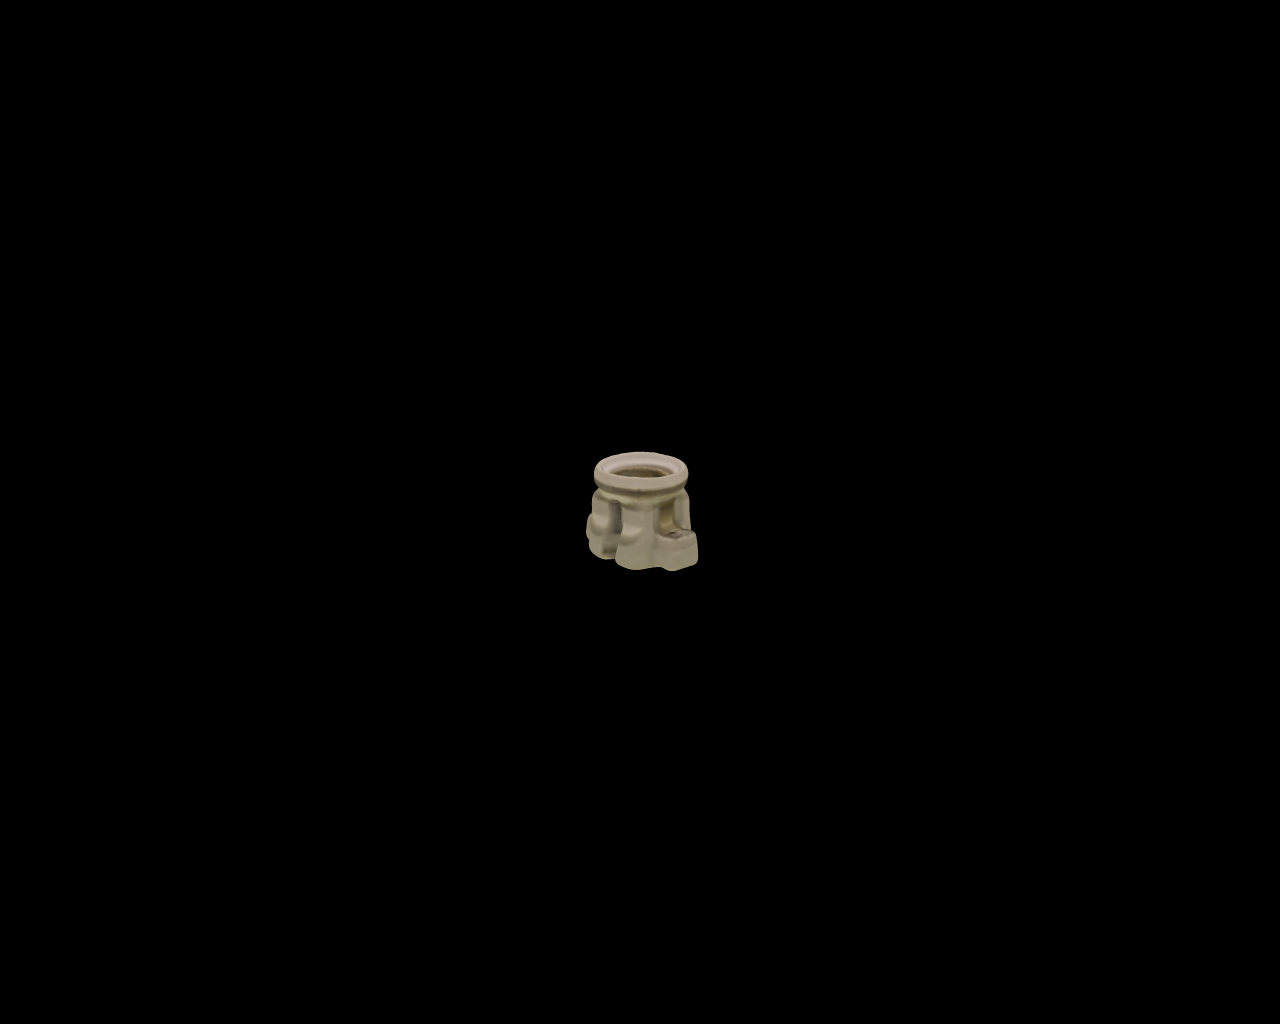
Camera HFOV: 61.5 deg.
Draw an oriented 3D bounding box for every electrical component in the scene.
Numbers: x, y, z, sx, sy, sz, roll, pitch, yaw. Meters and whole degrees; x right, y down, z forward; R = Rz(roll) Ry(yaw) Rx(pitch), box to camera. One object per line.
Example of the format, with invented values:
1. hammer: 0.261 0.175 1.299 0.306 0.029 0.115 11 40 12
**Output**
1. electrical component: 0.001 -0.003 0.650 0.058 0.056 0.078 -18 26 -41
